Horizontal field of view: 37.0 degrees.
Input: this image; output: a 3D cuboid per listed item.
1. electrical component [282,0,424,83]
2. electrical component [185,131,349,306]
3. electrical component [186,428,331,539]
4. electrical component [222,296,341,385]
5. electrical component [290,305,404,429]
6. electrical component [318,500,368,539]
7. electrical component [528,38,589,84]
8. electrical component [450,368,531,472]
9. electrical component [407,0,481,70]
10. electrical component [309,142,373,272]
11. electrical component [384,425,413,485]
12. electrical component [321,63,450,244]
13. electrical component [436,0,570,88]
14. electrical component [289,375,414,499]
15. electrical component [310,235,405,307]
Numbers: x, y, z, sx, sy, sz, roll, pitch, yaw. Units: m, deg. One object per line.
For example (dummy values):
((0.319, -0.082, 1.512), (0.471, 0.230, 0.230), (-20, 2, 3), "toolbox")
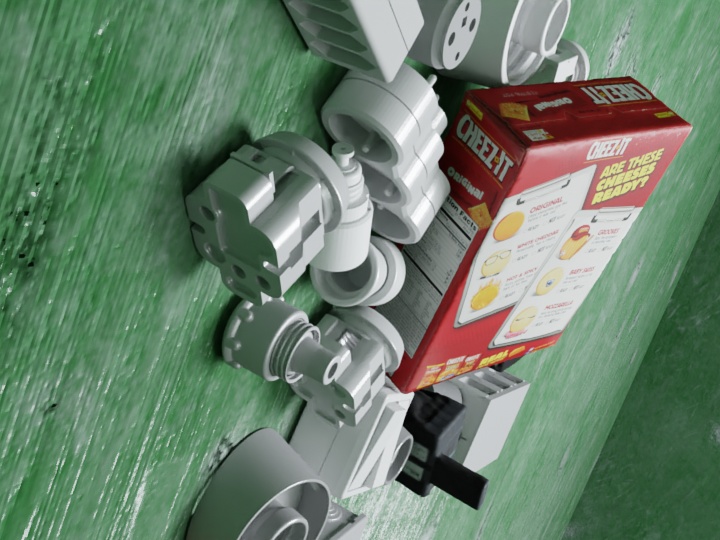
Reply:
((0.003, -0.144, 0.499), (0.075, 0.047, 0.083), (-62, 159, -11), "electrical component")
((-0.042, -0.029, 0.510), (0.057, 0.058, 0.078), (-49, 154, -30), "electrical component")
((-0.068, 0.156, 0.686), (0.099, 0.064, 0.099), (-33, 141, -32), "electrical component")
((-0.041, 0.041, 0.586), (0.048, 0.062, 0.048), (-50, 155, -33), "electrical component")
((-0.008, 0.058, 0.692), (0.057, 0.058, 0.078), (-49, 155, -28), "electrical component")
((-0.045, 0.223, 0.805), (0.100, 0.048, 0.099), (-20, 132, -62), "electrical component")
((0.148, -0.154, 0.840), (0.055, 0.048, 0.066), (-30, 141, -44), "electrical component")
((0.105, 0.144, 1.056), (0.150, 0.062, 0.089), (-1, 115, -67), "electrical component")
((0.029, -0.133, 0.562), (0.045, 0.055, 0.045), (-50, 155, -34), "electrical component")
((-0.013, -0.035, 0.596), (0.040, 0.040, 0.078), (-44, 152, -42), "electrical component")
((0.006, 0.131, 0.812), (0.048, 0.055, 0.066), (-35, 144, -53), "electrical component")
((0.025, -0.079, 0.619), (0.073, 0.052, 0.138), (-57, 158, -19), "electrical component")
((0.098, -0.165, 0.682), (0.108, 0.060, 0.108), (-50, 155, -34), "electrical component")
((-0.008, 0.118, 0.755), (0.096, 0.061, 0.062), (-66, 159, 5), "electrical component")
((0.000, 0.000, 0.661), (0.045, 0.045, 0.055), (-67, 160, 7), "electrical component")
